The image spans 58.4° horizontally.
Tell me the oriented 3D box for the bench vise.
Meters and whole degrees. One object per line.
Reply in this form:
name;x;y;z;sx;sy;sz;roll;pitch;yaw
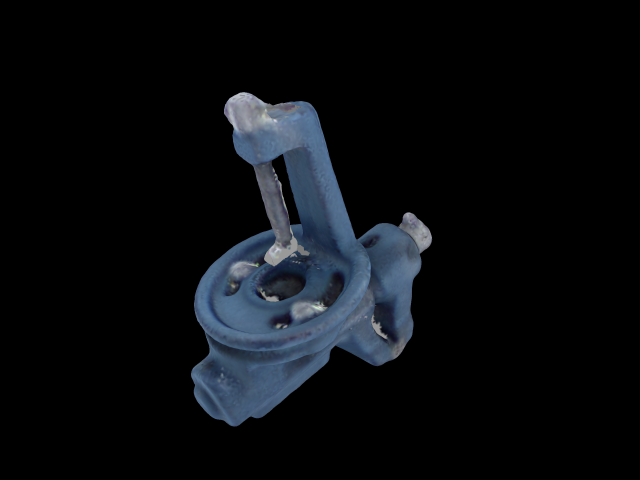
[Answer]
bench vise;-0.006;-0.001;0.406;0.121;0.220;0.208;15;29;29
